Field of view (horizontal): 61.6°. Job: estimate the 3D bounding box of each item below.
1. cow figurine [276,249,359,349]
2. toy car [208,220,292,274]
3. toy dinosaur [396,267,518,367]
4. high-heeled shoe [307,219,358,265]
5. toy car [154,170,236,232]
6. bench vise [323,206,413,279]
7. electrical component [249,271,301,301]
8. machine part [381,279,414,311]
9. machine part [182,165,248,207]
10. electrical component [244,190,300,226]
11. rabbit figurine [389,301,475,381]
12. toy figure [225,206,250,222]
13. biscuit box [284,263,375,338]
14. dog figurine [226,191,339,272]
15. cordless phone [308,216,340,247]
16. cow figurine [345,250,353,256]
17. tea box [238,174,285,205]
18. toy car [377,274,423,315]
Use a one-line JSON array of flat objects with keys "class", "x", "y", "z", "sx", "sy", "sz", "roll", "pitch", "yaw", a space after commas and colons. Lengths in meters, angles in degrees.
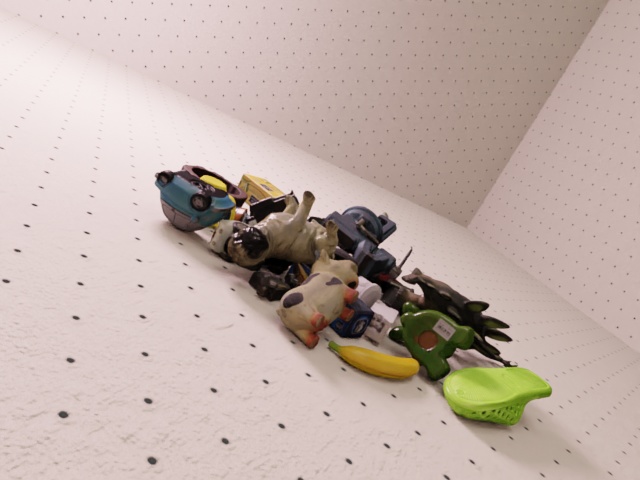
[{"class": "cow figurine", "x": 0.002, "y": 0.092, "z": 0.946, "sx": 0.127, "sy": 0.085, "sz": 0.195, "roll": 32, "pitch": 41, "yaw": 24}, {"class": "toy car", "x": -0.126, "y": 0.014, "z": 1.083, "sx": 0.201, "sy": 0.073, "sz": 0.056, "roll": 17, "pitch": 19, "yaw": -38}, {"class": "toy dinosaur", "x": 0.315, "y": 0.186, "z": 1.191, "sx": 0.199, "sy": 0.105, "sz": 0.470, "roll": 26, "pitch": -9, "yaw": 47}, {"class": "high-heeled shoe", "x": -0.003, "y": -0.004, "z": 1.262, "sx": 0.249, "sy": 0.086, "sz": 0.145, "roll": 17, "pitch": 44, "yaw": 23}, {"class": "toy car", "x": -0.259, "y": -0.070, "z": 1.063, "sx": 0.162, "sy": 0.103, "sz": 0.109, "roll": 28, "pitch": 14, "yaw": 7}, {"class": "bench vise", "x": 0.130, "y": -0.007, "z": 1.299, "sx": 0.224, "sy": 0.128, "sz": 0.240, "roll": 29, "pitch": 32, "yaw": 18}, {"class": "electrical component", "x": -0.083, "y": 0.080, "z": 0.996, "sx": 0.078, "sy": 0.045, "sz": 0.102, "roll": 40, "pitch": 17, "yaw": 32}, {"class": "machine part", "x": 0.166, "y": 0.131, "z": 1.227, "sx": 0.084, "sy": 0.039, "sz": 0.139, "roll": 27, "pitch": 27, "yaw": 13}, {"class": "machine part", "x": -0.268, "y": -0.124, "z": 1.337, "sx": 0.179, "sy": 0.056, "sz": 0.179, "roll": 28, "pitch": 14, "yaw": -7}, {"class": "electrical component", "x": -0.098, "y": -0.034, "z": 1.179, "sx": 0.058, "sy": 0.134, "sz": 0.115, "roll": 96, "pitch": -28, "yaw": -73}, {"class": "rabbit figurine", "x": 0.217, "y": 0.203, "z": 1.077, "sx": 0.159, "sy": 0.121, "sz": 0.170, "roll": 28, "pitch": -6, "yaw": 25}, {"class": "toy figure", "x": -0.168, "y": -0.041, "z": 1.235, "sx": 0.154, "sy": 0.057, "sz": 0.064, "roll": 25, "pitch": 8, "yaw": 4}, {"class": "biscuit box", "x": 0.015, "y": 0.109, "z": 1.054, "sx": 0.062, "sy": 0.059, "sz": 0.203, "roll": 13, "pitch": 21, "yaw": -46}, {"class": "dog figurine", "x": -0.069, "y": 0.019, "z": 1.019, "sx": 0.172, "sy": 0.190, "sz": 0.121, "roll": 50, "pitch": -27, "yaw": -8}, {"class": "cordless phone", "x": 0.031, "y": 0.032, "z": 1.360, "sx": 0.184, "sy": 0.088, "sz": 0.146, "roll": 48, "pitch": 20, "yaw": 23}, {"class": "cow figurine", "x": 0.088, "y": 0.010, "z": 1.512, "sx": 0.068, "sy": 0.098, "sz": 0.167, "roll": 34, "pitch": -5, "yaw": 43}, {"class": "tea box", "x": -0.148, "y": -0.114, "z": 1.506, "sx": 0.170, "sy": 0.068, "sz": 0.098, "roll": 39, "pitch": 17, "yaw": 32}, {"class": "toy car", "x": 0.182, "y": 0.127, "z": 1.327, "sx": 0.089, "sy": 0.053, "sz": 0.202, "roll": -9, "pitch": 38, "yaw": -43}]
